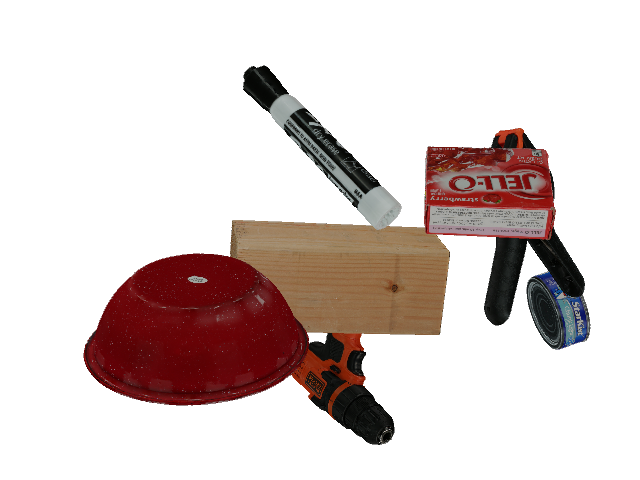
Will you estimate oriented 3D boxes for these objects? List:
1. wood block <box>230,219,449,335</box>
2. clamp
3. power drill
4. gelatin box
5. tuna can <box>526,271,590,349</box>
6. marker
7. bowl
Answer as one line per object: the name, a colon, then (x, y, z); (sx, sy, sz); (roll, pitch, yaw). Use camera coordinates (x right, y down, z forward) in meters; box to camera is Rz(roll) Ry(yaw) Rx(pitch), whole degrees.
wood block: (0.014, 0.037, 1.064); (0.206, 0.091, 0.090); (3, 17, -8)
clamp: (0.174, -0.010, 0.947); (0.120, 0.171, 0.039); (-26, 11, -40)
power drill: (0.048, 0.122, 1.242); (0.057, 0.188, 0.185); (12, 15, -41)
gelatin box: (0.119, -0.035, 0.757); (0.089, 0.030, 0.073); (2, 39, 5)
tuna can: (0.259, 0.075, 1.168); (0.033, 0.086, 0.086); (-18, 3, -10)
marker: (-0.002, -0.053, 0.582); (0.121, 0.020, 0.020); (47, 21, 21)
bowl: (-0.088, 0.052, 0.759); (0.162, 0.055, 0.162); (0, 23, 0)
